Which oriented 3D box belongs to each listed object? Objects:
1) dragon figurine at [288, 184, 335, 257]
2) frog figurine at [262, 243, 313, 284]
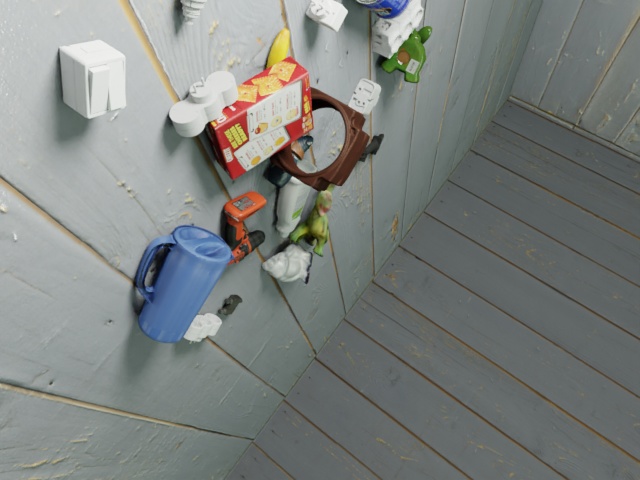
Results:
[{"bbox_3d":[0.005,-0.081,1.611,0.411,0.122,0.242,-86,-159,-87],"label":"dragon figurine"},{"bbox_3d":[-0.112,0.074,1.611,0.159,0.125,0.134,2,138,-26],"label":"frog figurine"}]
